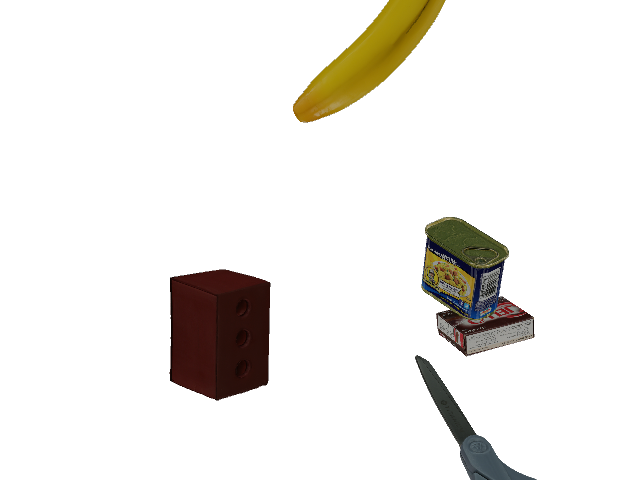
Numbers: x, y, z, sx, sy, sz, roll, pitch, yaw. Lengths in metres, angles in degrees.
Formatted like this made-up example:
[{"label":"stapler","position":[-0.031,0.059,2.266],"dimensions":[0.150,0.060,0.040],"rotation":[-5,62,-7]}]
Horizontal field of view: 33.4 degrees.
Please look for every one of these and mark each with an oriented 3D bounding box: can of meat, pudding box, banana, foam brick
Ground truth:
[{"label":"can of meat","position":[0.166,0.034,1.249],"dimensions":[0.057,0.084,0.102],"rotation":[-22,41,-33]},{"label":"pudding box","position":[0.235,0.121,1.526],"dimensions":[0.113,0.039,0.090],"rotation":[-15,20,-16]},{"label":"banana","position":[0.050,-0.162,0.800],"dimensions":[0.070,0.197,0.037],"rotation":[4,-35,46]},{"label":"foam brick","position":[-0.071,0.064,0.753],"dimensions":[0.051,0.078,0.052],"rotation":[12,17,43]}]

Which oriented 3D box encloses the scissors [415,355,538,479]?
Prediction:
[{"label":"scissors","position":[0.114,0.133,0.637],"dimensions":[0.096,0.016,0.201],"rotation":[2,32,-3]}]
